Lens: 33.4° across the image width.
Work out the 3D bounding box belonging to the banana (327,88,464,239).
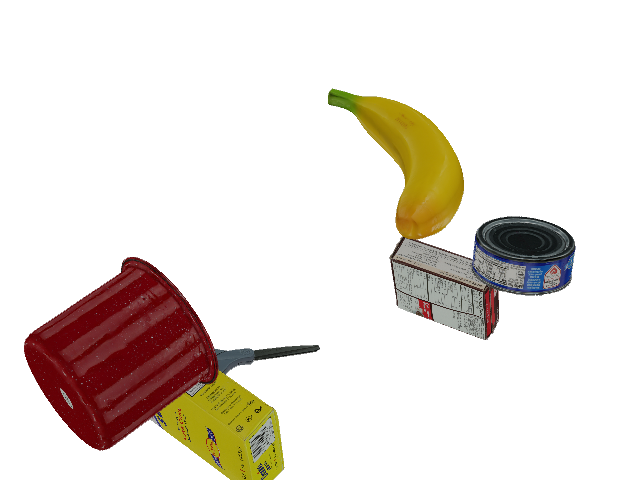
[{"bbox_3d":[0.058,-0.051,0.704,0.069,0.037,0.198,-5,30,-12],"label":"banana"}]

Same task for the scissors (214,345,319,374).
[{"bbox_3d":[-0.088,0.140,1.191,0.201,0.016,0.096,3,25,-15],"label":"scissors"}]

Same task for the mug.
[{"bbox_3d":[-0.126,0.072,0.647,0.081,0.093,0.117,-36,7,-28],"label":"mug"}]

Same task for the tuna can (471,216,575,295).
[{"bbox_3d":[0.173,0.012,0.911,0.086,0.034,0.086,1,27,-1],"label":"tuna can"}]

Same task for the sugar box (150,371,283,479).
[{"bbox_3d":[-0.113,0.140,0.923,0.176,0.093,0.048,27,53,27],"label":"sugar box"}]

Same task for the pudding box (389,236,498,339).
[{"bbox_3d":[0.133,0.050,1.134,0.114,0.039,0.090,18,-35,24],"label":"pudding box"}]
